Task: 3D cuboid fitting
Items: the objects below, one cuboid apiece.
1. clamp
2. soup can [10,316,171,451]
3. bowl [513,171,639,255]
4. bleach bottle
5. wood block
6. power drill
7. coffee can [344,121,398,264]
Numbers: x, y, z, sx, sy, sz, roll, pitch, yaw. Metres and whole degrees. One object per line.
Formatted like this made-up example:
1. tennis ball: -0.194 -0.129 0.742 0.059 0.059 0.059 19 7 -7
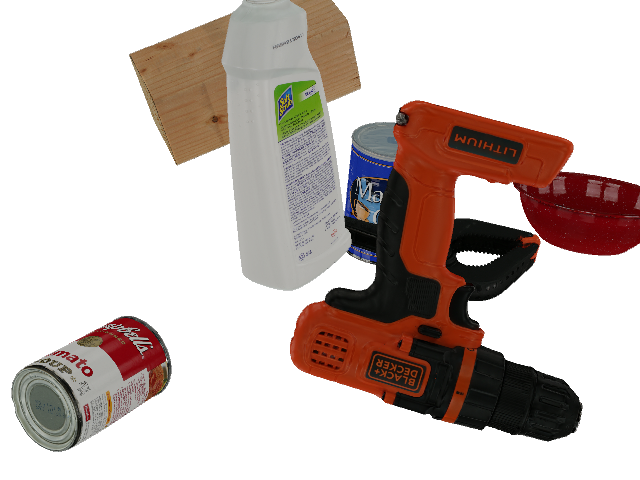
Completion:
1. clamp: 0.107 0.030 0.993 0.210 0.164 0.036 -4 -43 -8
2. soup can: -0.169 0.105 0.792 0.069 0.068 0.102 0 17 33
3. bowl: 0.277 -0.025 1.106 0.162 0.055 0.162 5 19 -2
4. bleach bottle: -0.029 -0.090 0.838 0.068 0.251 0.102 15 35 30
5. wood block: -0.074 -0.171 1.081 0.206 0.091 0.090 -23 47 -8
6. power drill: 0.090 0.020 0.649 0.184 0.188 0.057 16 8 0
7. coffee can: 0.081 -0.055 1.256 0.103 0.140 0.103 4 28 -2
